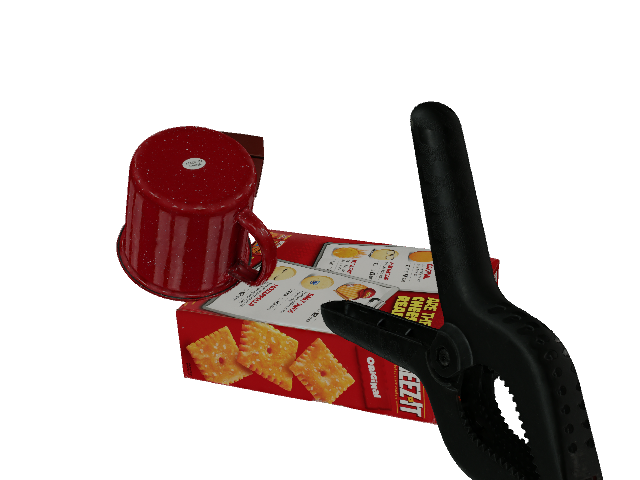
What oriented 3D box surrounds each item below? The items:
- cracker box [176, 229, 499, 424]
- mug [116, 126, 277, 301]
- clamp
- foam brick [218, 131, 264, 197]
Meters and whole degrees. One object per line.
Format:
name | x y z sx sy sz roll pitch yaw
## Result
cracker box | 0.018 0.063 0.852 0.214 0.072 0.164 8 26 23
mug | -0.077 -0.014 0.699 0.117 0.082 0.093 35 50 19
clamp | 0.074 0.044 0.527 0.036 0.165 0.210 -9 43 -31
foam brick | -0.103 -0.085 1.169 0.078 0.051 0.053 7 29 -6
